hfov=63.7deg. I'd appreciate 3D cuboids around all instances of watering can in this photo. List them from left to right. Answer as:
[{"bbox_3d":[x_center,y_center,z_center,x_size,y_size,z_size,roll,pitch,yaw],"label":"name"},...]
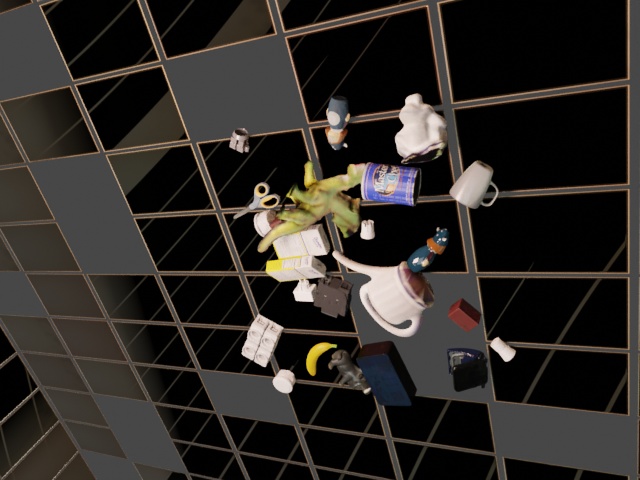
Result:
[{"bbox_3d":[0.200,0.136,1.555,0.221,0.105,0.348,-37,89,36],"label":"watering can"}]

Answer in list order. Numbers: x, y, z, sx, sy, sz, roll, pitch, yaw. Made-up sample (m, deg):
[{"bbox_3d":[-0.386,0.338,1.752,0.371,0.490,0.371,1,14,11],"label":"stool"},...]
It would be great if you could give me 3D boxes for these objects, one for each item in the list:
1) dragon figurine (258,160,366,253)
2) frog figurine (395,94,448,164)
[{"bbox_3d":[0.005,-0.075,1.496,0.242,0.125,0.403,26,120,-11],"label":"dragon figurine"},{"bbox_3d":[0.248,-0.280,1.297,0.135,0.123,0.161,-28,69,43],"label":"frog figurine"}]
